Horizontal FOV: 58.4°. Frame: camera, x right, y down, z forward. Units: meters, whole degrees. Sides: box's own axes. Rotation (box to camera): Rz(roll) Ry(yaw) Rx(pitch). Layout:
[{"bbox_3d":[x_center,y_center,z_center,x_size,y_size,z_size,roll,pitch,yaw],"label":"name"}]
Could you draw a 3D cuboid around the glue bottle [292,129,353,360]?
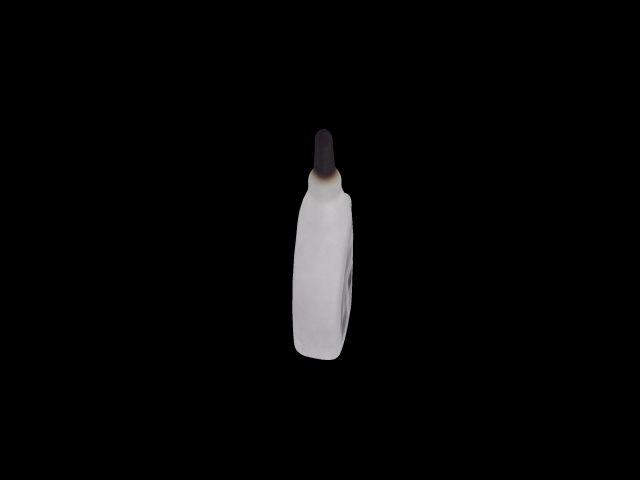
[{"bbox_3d":[0.004,0.001,0.400,0.037,0.173,0.078,7,39,9],"label":"glue bottle"}]
